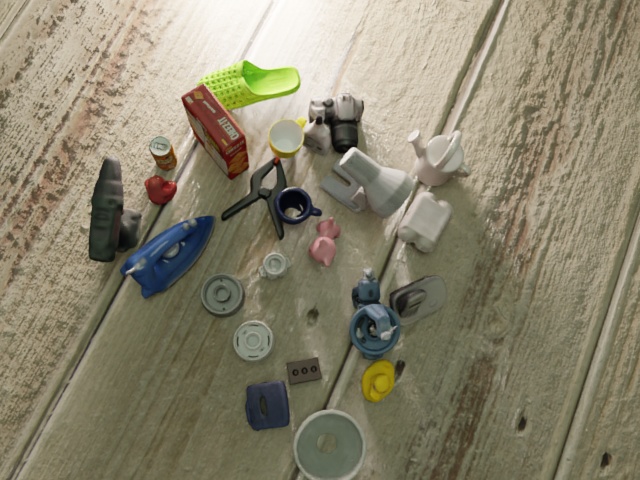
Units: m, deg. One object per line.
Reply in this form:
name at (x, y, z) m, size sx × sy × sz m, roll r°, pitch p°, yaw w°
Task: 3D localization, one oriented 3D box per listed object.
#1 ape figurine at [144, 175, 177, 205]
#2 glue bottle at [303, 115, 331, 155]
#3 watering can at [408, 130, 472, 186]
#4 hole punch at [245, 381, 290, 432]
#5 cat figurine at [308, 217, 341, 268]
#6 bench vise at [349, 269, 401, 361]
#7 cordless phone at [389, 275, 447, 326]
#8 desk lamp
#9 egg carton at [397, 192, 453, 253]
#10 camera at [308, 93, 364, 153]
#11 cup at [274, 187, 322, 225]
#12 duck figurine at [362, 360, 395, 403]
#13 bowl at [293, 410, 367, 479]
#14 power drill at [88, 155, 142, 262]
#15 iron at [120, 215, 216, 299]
ape figurine at (-0.395, -0.131, 1.402) m, size 0.078 × 0.092 × 0.076 m, roll 28°, pitch 77°, yaw 1°
glue bottle at (-0.007, -0.269, 1.428) m, size 0.078 × 0.173 × 0.037 m, roll 30°, pitch 77°, yaw 2°
watering can at (0.300, -0.212, 1.434) m, size 0.173 × 0.194 × 0.101 m, roll 9°, pitch 77°, yaw -3°
hole punch at (-0.121, 0.383, 1.318) m, size 0.101 × 0.091 × 0.108 m, roll -9°, pitch 79°, yaw -7°
cat figurine at (0.013, 0.005, 1.399) m, size 0.067 × 0.117 × 0.128 m, roll 17°, pitch 77°, yaw -1°
bench vise at (0.115, 0.172, 1.320) m, size 0.121 × 0.219 × 0.207 m, roll -22°, pitch 81°, yaw -9°
cordless phone at (0.245, 0.136, 1.358) m, size 0.148 × 0.185 × 0.094 m, roll -28°, pitch 81°, yaw -10°
desk lamp at (0.111, -0.136, 1.390) m, size 0.203 × 0.213 × 0.118 m, roll 34°, pitch 77°, yaw 3°
egg carton at (0.268, -0.047, 1.459) m, size 0.107 × 0.069 × 0.150 m, roll 30°, pitch 77°, yaw 2°
camera at (0.046, -0.301, 1.477) m, size 0.143 × 0.100 × 0.137 m, roll -3°, pitch 78°, yaw -6°
cup at (-0.054, -0.073, 1.421) m, size 0.118 × 0.095 × 0.092 m, roll 14°, pitch 77°, yaw -2°
duck figurine at (0.143, 0.335, 1.357) m, size 0.077 × 0.086 × 0.105 m, roll 27°, pitch 77°, yaw 1°
bowl at (0.021, 0.475, 1.320) m, size 0.167 × 0.074 × 0.167 m, roll 1°, pitch 78°, yaw -5°
power drill at (-0.474, -0.055, 1.319) m, size 0.075 × 0.208 × 0.230 m, roll 5°, pitch 77°, yaw -4°
iron at (-0.351, 0.013, 1.350) m, size 0.118 × 0.141 × 0.258 m, roll 45°, pitch 78°, yaw 5°
